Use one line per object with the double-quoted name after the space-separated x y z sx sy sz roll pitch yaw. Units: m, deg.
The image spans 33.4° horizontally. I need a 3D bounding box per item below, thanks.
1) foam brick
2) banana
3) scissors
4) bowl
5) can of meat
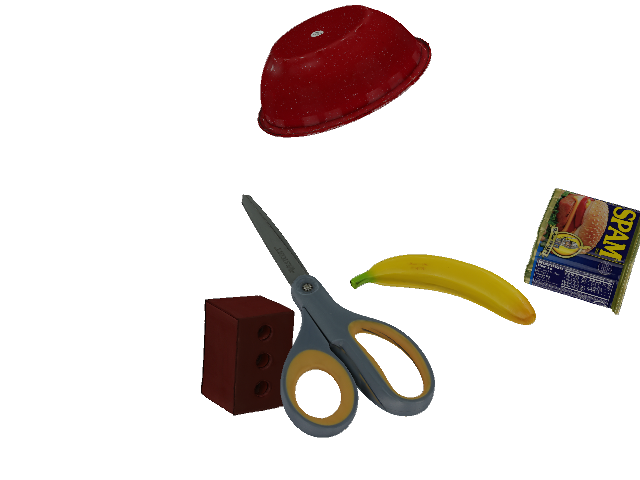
-0.056 0.086 0.820 0.052 0.078 0.051 -5 14 -34 "foam brick"
0.134 0.048 1.114 0.198 0.037 0.069 9 47 24 "banana"
-0.018 0.046 0.648 0.096 0.016 0.202 -33 54 -27 "scissors"
0.009 -0.154 0.908 0.162 0.055 0.162 -21 29 12 "bowl"
0.231 0.006 0.926 0.084 0.057 0.102 17 46 16 "can of meat"
